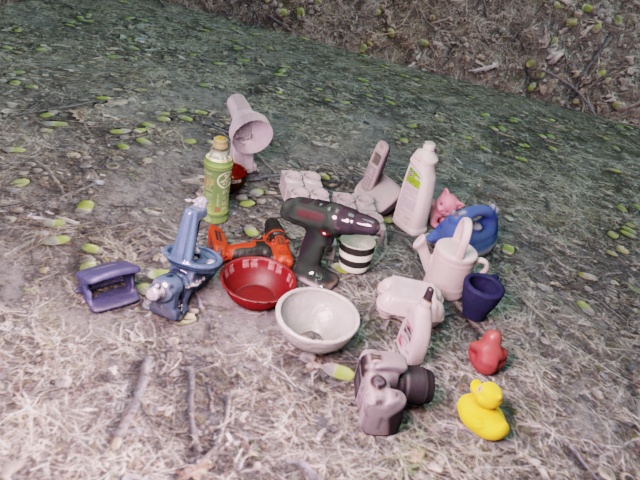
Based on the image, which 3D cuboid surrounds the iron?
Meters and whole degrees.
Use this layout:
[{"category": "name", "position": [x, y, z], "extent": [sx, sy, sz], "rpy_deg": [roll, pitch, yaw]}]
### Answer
[{"category": "iron", "position": [0.408, -0.038, 1.519], "extent": [0.259, 0.141, 0.118], "rpy_deg": [-15, 41, -36]}]

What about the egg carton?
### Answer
[{"category": "egg carton", "position": [0.197, 0.136, 1.249], "extent": [0.150, 0.069, 0.107], "rpy_deg": [11, 32, -1]}]

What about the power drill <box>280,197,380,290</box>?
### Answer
[{"category": "power drill", "position": [0.012, 0.005, 1.261], "extent": [0.229, 0.208, 0.076], "rpy_deg": [24, 34, 19]}]

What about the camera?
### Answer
[{"category": "camera", "position": [0.135, 0.259, 1.009], "extent": [0.137, 0.101, 0.143], "rpy_deg": [7, 33, -8]}]

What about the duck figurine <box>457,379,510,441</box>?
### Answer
[{"category": "duck figurine", "position": [0.299, 0.295, 1.019], "extent": [0.078, 0.086, 0.104], "rpy_deg": [-10, 38, -30]}]

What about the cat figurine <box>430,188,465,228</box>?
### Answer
[{"category": "cat figurine", "position": [0.339, -0.102, 1.618], "extent": [0.067, 0.118, 0.127], "rpy_deg": [-16, 41, -36]}]

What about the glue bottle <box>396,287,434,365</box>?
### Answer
[{"category": "glue bottle", "position": [0.192, 0.159, 1.113], "extent": [0.037, 0.173, 0.078], "rpy_deg": [-2, 35, -20]}]

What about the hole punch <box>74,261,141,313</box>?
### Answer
[{"category": "hole punch", "position": [-0.417, 0.075, 1.122], "extent": [0.109, 0.091, 0.100], "rpy_deg": [-16, 42, -36]}]

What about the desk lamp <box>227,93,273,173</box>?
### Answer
[{"category": "desk lamp", "position": [-0.226, -0.297, 1.646], "extent": [0.118, 0.213, 0.202], "rpy_deg": [-8, 37, -28]}]

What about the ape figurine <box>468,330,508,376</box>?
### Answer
[{"category": "ape figurine", "position": [0.340, 0.218, 1.146], "extent": [0.077, 0.092, 0.076], "rpy_deg": [22, 34, 16]}]

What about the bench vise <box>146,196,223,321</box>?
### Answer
[{"category": "bench vise", "position": [-0.254, 0.037, 1.113], "extent": [0.121, 0.220, 0.207], "rpy_deg": [10, 32, -3]}]

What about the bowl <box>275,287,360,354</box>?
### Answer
[{"category": "bowl", "position": [-0.009, 0.169, 1.124], "extent": [0.167, 0.075, 0.167], "rpy_deg": [9, 32, -5]}]

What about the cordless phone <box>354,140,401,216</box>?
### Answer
[{"category": "cordless phone", "position": [0.177, -0.175, 1.615], "extent": [0.094, 0.185, 0.147], "rpy_deg": [-13, 40, -33]}]

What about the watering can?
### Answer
[{"category": "watering can", "position": [0.303, 0.036, 1.322], "extent": [0.173, 0.194, 0.100], "rpy_deg": [2, 34, -15]}]

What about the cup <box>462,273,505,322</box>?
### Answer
[{"category": "cup", "position": [0.362, 0.129, 1.288], "extent": [0.091, 0.095, 0.118], "rpy_deg": [30, 37, 26]}]
